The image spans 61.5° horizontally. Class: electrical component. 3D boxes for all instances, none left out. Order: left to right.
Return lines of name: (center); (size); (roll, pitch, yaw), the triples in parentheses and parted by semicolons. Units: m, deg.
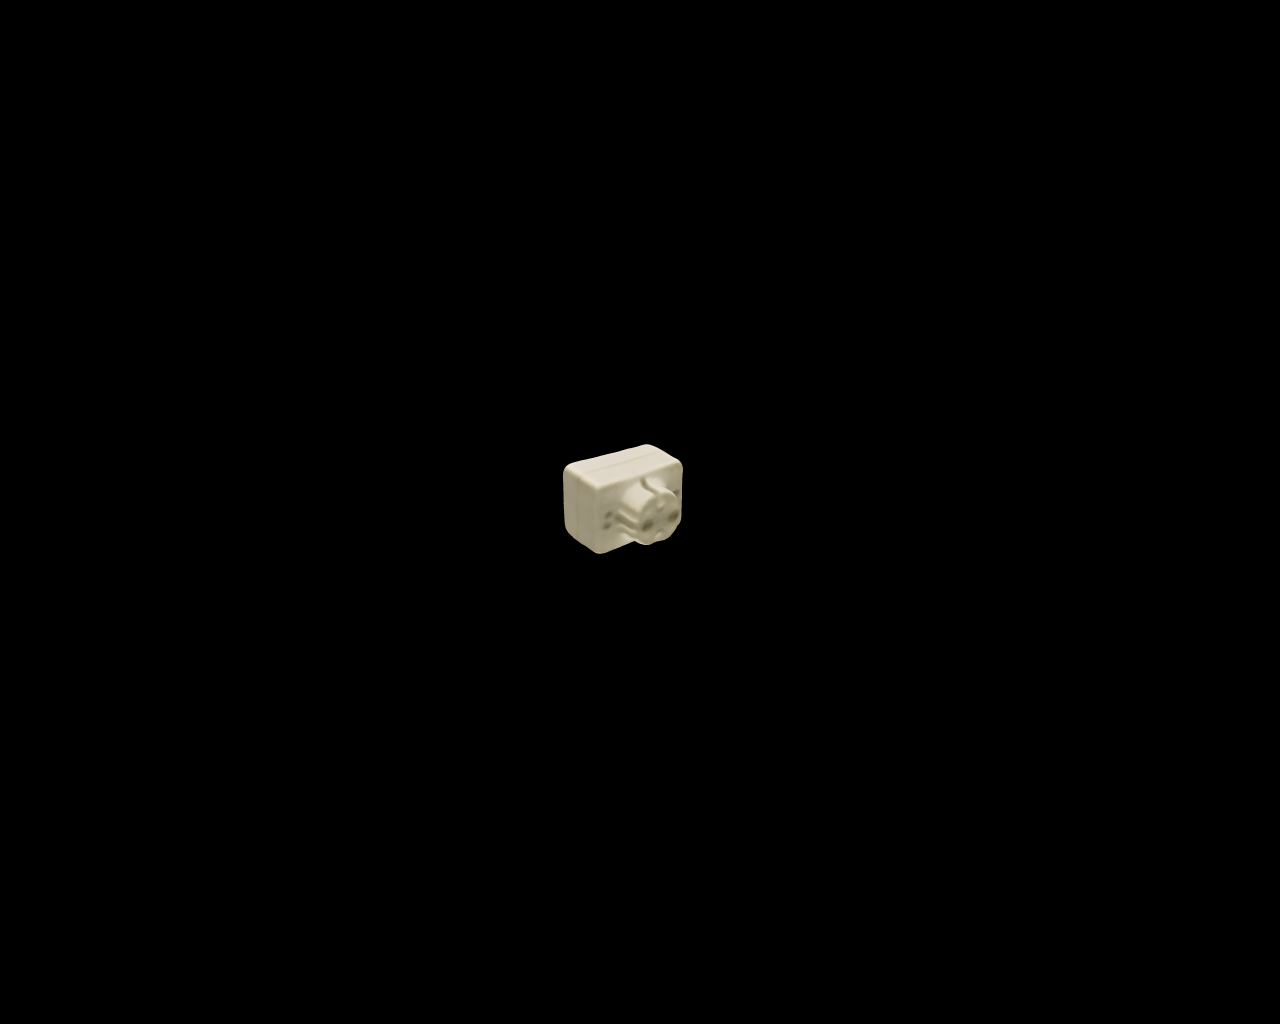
electrical component: (0.001, -0.003, 0.650); (0.066, 0.047, 0.077); (-18, 32, -31)
